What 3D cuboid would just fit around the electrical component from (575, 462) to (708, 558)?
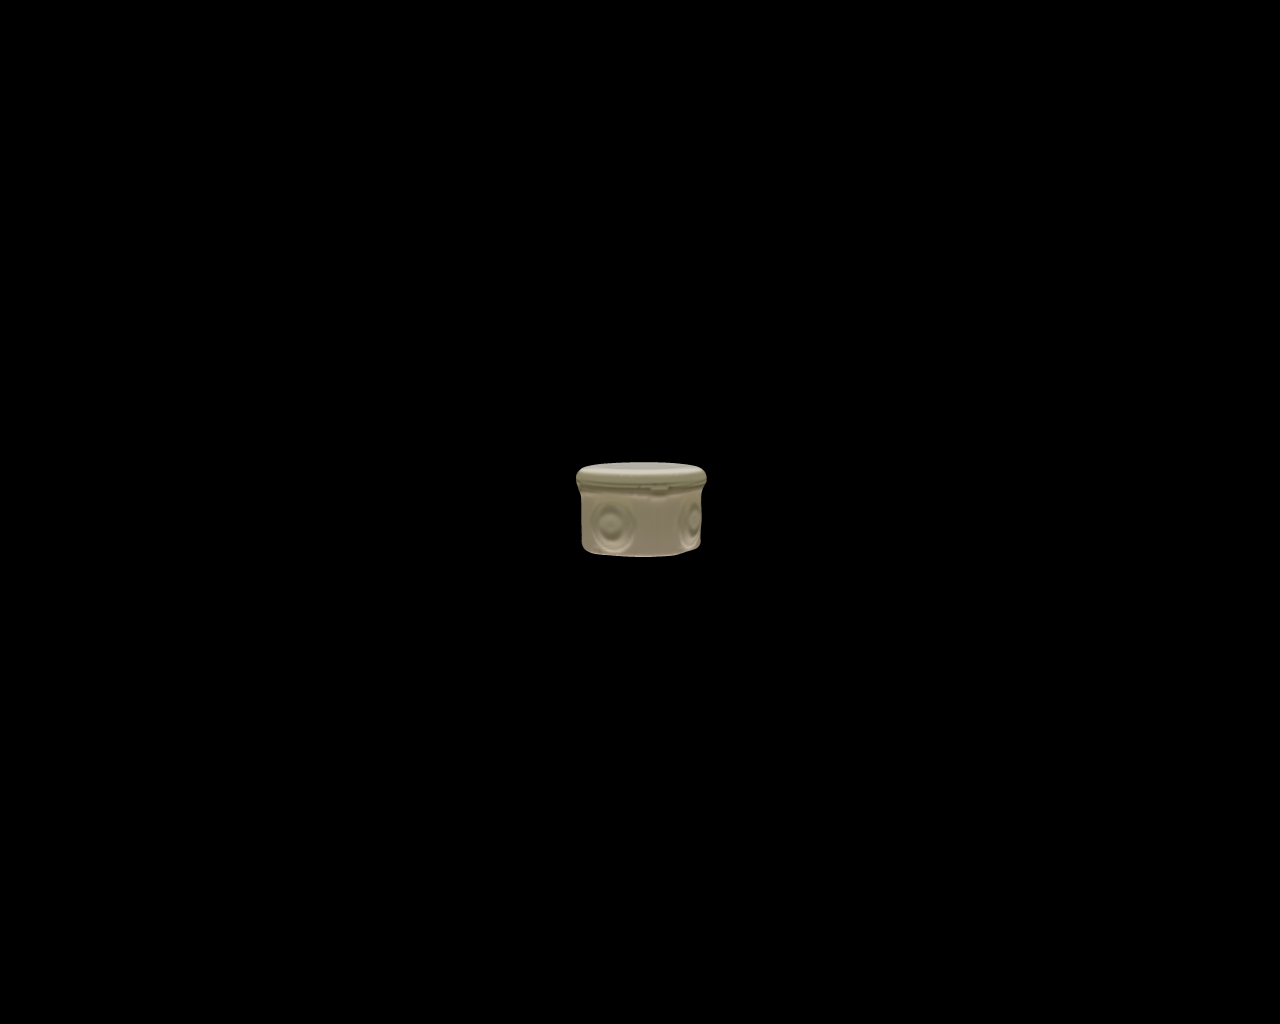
[{"bbox_3d":[0.001,-0.003,0.650,0.080,0.051,0.080,0,7,0],"label":"electrical component"}]
